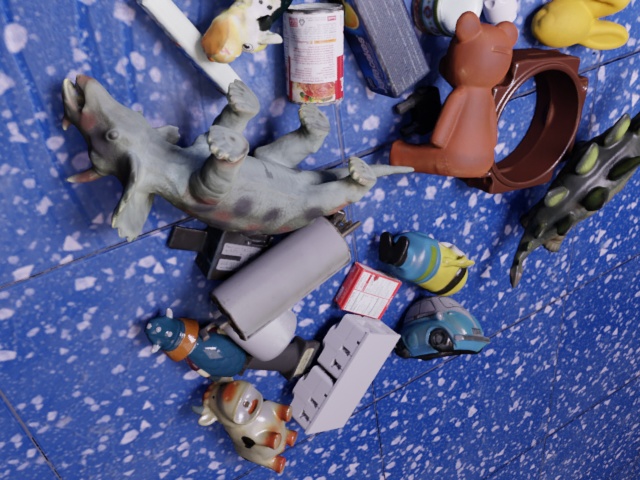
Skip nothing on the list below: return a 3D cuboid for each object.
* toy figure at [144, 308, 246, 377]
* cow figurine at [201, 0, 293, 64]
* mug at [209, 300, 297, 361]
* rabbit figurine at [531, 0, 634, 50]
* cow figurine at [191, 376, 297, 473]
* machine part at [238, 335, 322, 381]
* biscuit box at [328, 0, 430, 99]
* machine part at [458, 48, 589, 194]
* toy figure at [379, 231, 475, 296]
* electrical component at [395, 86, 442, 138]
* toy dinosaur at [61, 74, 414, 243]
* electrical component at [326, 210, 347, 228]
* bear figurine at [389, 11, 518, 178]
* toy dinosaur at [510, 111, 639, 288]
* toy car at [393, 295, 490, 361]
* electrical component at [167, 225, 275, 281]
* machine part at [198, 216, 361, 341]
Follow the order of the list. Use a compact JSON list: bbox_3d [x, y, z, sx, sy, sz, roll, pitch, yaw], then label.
[{"bbox_3d":[-0.169,0.140,0.715,0.058,0.064,0.154,-29,133,34],"label":"toy figure"},{"bbox_3d":[-0.063,-0.249,0.542,0.098,0.068,0.167,13,93,-50],"label":"cow figurine"},{"bbox_3d":[-0.088,0.096,0.728,0.109,0.081,0.107,-48,121,6],"label":"mug"},{"bbox_3d":[0.382,-0.344,0.769,0.173,0.122,0.162,-44,140,14],"label":"rabbit figurine"},{"bbox_3d":[-0.108,0.264,0.793,0.194,0.127,0.085,83,23,-49],"label":"cow figurine"},{"bbox_3d":[-0.065,0.181,0.817,0.139,0.039,0.084,5,121,-36],"label":"machine part"},{"bbox_3d":[0.059,-0.264,0.629,0.063,0.059,0.202,-41,129,-8],"label":"biscuit box"},{"bbox_3d":[0.296,-0.178,0.806,0.201,0.087,0.201,-13,123,-26],"label":"machine part"},{"bbox_3d":[0.163,0.036,0.849,0.180,0.082,0.089,13,119,-41],"label":"toy figure"},{"bbox_3d":[0.149,-0.183,0.753,0.094,0.021,0.063,-28,126,-15],"label":"electrical component"},{"bbox_3d":[-0.077,-0.062,0.605,0.404,0.131,0.192,14,143,-40],"label":"toy dinosaur"},{"bbox_3d":[-0.002,-0.004,0.750,0.078,0.045,0.102,17,105,-7],"label":"electrical component"},{"bbox_3d":[0.173,-0.181,0.691,0.120,0.132,0.195,-10,107,-36],"label":"bear figurine"},{"bbox_3d":[0.450,-0.114,0.862,0.471,0.105,0.198,-56,168,9],"label":"toy dinosaur"},{"bbox_3d":[0.199,0.147,0.910,0.109,0.162,0.103,15,65,-37],"label":"toy car"},{"bbox_3d":[-0.126,0.009,0.677,0.119,0.048,0.074,14,107,-38],"label":"electrical component"},{"bbox_3d":[-0.048,0.045,0.666,0.243,0.079,0.079,-37,129,-16],"label":"machine part"}]
